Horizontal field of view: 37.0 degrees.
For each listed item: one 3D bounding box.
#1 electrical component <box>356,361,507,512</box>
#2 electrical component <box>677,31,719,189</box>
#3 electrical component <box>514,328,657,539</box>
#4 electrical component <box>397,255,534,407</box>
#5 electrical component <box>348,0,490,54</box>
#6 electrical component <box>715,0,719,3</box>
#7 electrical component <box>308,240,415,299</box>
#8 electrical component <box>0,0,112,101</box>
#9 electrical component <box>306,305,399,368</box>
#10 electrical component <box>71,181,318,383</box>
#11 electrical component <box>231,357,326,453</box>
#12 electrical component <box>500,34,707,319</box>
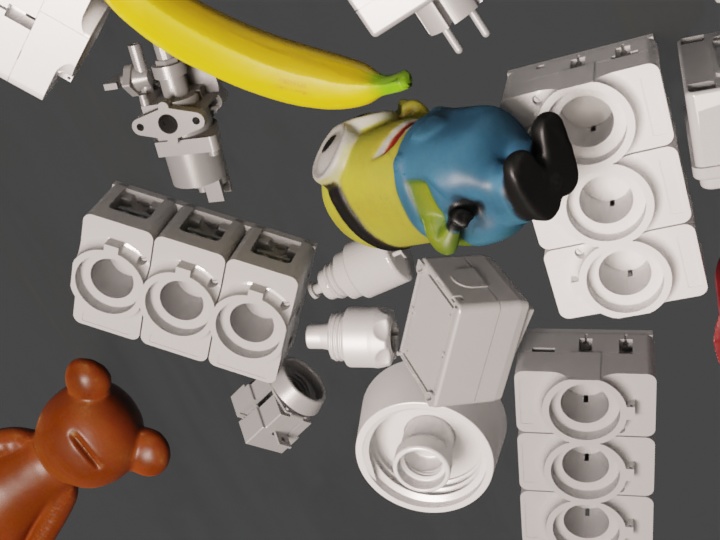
[{"bbox_3d":[0.048,0.124,0.770,0.108,0.060,0.108,6,120,10],"label":"electrical component"},{"bbox_3d":[0.229,-0.095,0.574,0.109,0.108,0.056,-8,115,18],"label":"electrical component"},{"bbox_3d":[0.156,0.120,0.741,0.089,0.061,0.150,0,119,13],"label":"electrical component"},{"bbox_3d":[0.069,0.045,0.712,0.061,0.061,0.096,-3,124,-23],"label":"electrical component"},{"bbox_3d":[0.045,-0.160,0.616,0.083,0.047,0.075,-28,109,26],"label":"electrical component"},{"bbox_3d":[0.195,-0.180,0.569,0.083,0.047,0.075,18,122,3],"label":"electrical component"},{"bbox_3d":[0.000,0.000,0.723,0.078,0.040,0.040,-24,111,25],"label":"electrical component"},{"bbox_3d":[-0.191,-0.158,0.668,0.056,0.050,0.089,29,118,-13],"label":"electrical component"},{"bbox_3d":[-0.006,0.046,0.749,0.062,0.043,0.043,0,119,15],"label":"electrical component"},{"bbox_3d":[-0.116,0.010,0.744,0.150,0.061,0.089,17,122,3],"label":"electrical component"},{"bbox_3d":[-0.058,0.096,0.785,0.055,0.066,0.048,-44,137,21],"label":"electrical component"},{"bbox_3d":[0.148,-0.051,0.645,0.089,0.061,0.150,-12,116,19],"label":"electrical component"}]
